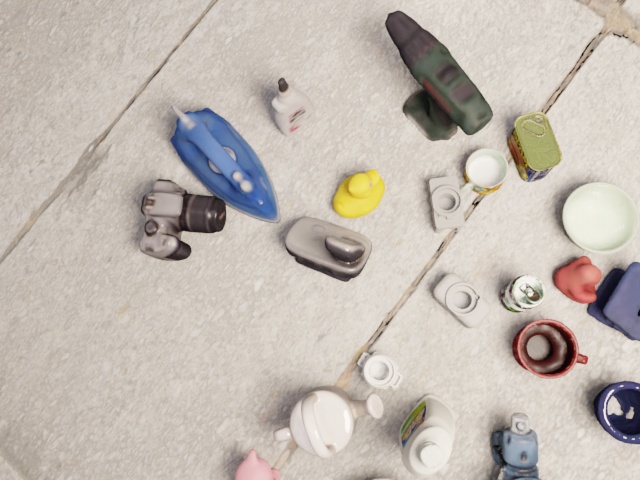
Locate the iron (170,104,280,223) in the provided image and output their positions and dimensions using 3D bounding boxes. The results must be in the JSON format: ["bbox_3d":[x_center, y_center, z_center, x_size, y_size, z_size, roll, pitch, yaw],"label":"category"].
[{"bbox_3d":[-0.169,-0.138,1.026,0.118,0.141,0.258,-43,77,-2],"label":"iron"}]

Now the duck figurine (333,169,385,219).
[{"bbox_3d":[0.067,-0.087,1.016,0.104,0.086,0.077,-37,77,-1],"label":"duck figurine"}]

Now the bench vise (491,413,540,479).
[{"bbox_3d":[0.292,0.370,0.834,0.121,0.220,0.207,-20,78,3],"label":"bench vise"}]

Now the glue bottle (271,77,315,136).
[{"bbox_3d":[-0.054,-0.243,1.015,0.078,0.173,0.037,-41,77,-1],"label":"glue bottle"}]

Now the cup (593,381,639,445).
[{"bbox_3d":[0.475,0.276,0.892,0.091,0.095,0.117,-31,77,1],"label":"cup"}]

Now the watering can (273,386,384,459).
[{"bbox_3d":[0.010,0.281,0.898,0.173,0.194,0.101,-40,77,-1],"label":"watering can"}]

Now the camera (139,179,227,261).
[{"bbox_3d":[-0.247,-0.036,1.038,0.136,0.101,0.143,5,80,8],"label":"camera"}]

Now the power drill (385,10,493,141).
[{"bbox_3d":[0.191,-0.256,0.969,0.075,0.208,0.229,-41,77,-1],"label":"power drill"}]

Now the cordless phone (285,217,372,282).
[{"bbox_3d":[0.009,0.003,0.955,0.147,0.185,0.094,17,82,10],"label":"cordless phone"}]

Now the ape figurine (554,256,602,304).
[{"bbox_3d":[0.431,0.062,0.939,0.076,0.092,0.078,16,82,10],"label":"ape figurine"}]

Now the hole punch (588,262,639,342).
[{"bbox_3d":[0.509,0.100,0.923,0.101,0.091,0.109,32,85,12],"label":"hole punch"}]

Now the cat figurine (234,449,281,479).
[{"bbox_3d":[-0.114,0.405,0.930,0.067,0.118,0.128,26,84,11],"label":"cat figurine"}]
